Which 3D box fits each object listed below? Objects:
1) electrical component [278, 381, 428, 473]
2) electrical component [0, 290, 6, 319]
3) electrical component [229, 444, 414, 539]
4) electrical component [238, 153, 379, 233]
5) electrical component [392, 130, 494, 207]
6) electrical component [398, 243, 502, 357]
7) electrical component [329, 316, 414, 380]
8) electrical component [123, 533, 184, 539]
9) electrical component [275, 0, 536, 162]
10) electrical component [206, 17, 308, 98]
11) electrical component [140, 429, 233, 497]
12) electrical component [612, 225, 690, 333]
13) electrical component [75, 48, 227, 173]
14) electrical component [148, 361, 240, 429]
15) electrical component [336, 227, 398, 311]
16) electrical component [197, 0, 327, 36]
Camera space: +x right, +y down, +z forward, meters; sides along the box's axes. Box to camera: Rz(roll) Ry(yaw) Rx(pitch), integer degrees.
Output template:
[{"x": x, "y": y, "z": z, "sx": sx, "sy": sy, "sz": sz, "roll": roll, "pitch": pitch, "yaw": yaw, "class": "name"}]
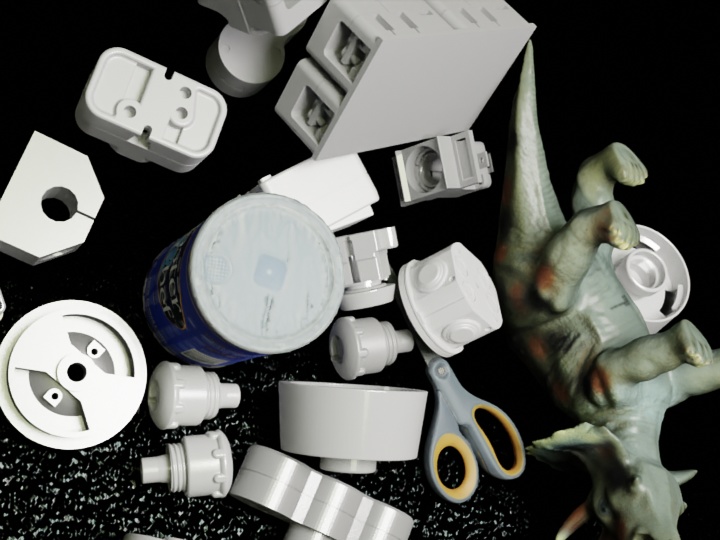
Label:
[{"x": -0.007, "y": 0.114, "z": 0.774, "sx": 0.108, "sy": 0.108, "sz": 0.060, "roll": 6, "pitch": 85, "yaw": -23, "class": "electrical component"}, {"x": -0.298, "y": -0.004, "z": 0.691, "sx": 0.109, "sy": 0.056, "sz": 0.108, "roll": -19, "pitch": 89, "yaw": -25, "class": "electrical component"}, {"x": -0.033, "y": 0.188, "z": 0.777, "sx": 0.138, "sy": 0.052, "sz": 0.073, "roll": 29, "pitch": 71, "yaw": -17, "class": "electrical component"}, {"x": -0.043, "y": -0.048, "z": 0.807, "sx": 0.096, "sy": 0.062, "sz": 0.061, "roll": -30, "pitch": 94, "yaw": -25, "class": "electrical component"}, {"x": 0.068, "y": -0.080, "z": 0.858, "sx": 0.064, "sy": 0.081, "sz": 0.042, "roll": -4, "pitch": 82, "yaw": -47, "class": "electrical component"}, {"x": 0.070, "y": 0.022, "z": 0.831, "sx": 0.080, "sy": 0.051, "sz": 0.080, "roll": 44, "pitch": 30, "yaw": -34, "class": "electrical component"}, {"x": 0.010, "y": 0.057, "z": 0.821, "sx": 0.062, "sy": 0.048, "sz": 0.048, "roll": -6, "pitch": 84, "yaw": -26, "class": "electrical component"}, {"x": -0.122, "y": 0.214, "z": 0.713, "sx": 0.099, "sy": 0.099, "sz": 0.064, "roll": 24, "pitch": 66, "yaw": -18, "class": "electrical component"}, {"x": 0.034, "y": -0.152, "z": 0.798, "sx": 0.186, "sy": 0.105, "sz": 0.060, "roll": -18, "pitch": 59, "yaw": -47, "class": "electrical component"}, {"x": -0.064, "y": -0.201, "z": 0.816, "sx": 0.052, "sy": 0.074, "sz": 0.138, "roll": 30, "pitch": 71, "yaw": -17, "class": "electrical component"}, {"x": -0.122, "y": 0.138, "z": 0.753, "sx": 0.062, "sy": 0.048, "sz": 0.048, "roll": -2, "pitch": 82, "yaw": -17, "class": "electrical component"}, {"x": 0.232, "y": 0.013, "z": 0.929, "sx": 0.099, "sy": 0.064, "sz": 0.099, "roll": 8, "pitch": 65, "yaw": -17, "class": "electrical component"}, {"x": -0.151, "y": -0.111, "z": 0.771, "sx": 0.095, "sy": 0.059, "sz": 0.053, "roll": 23, "pitch": 73, "yaw": -19, "class": "electrical component"}, {"x": -0.117, "y": 0.089, "z": 0.763, "sx": 0.062, "sy": 0.048, "sz": 0.048, "roll": 4, "pitch": 80, "yaw": -30, "class": "electrical component"}, {"x": 0.000, "y": 0.000, "z": 0.822, "sx": 0.066, "sy": 0.048, "sz": 0.055, "roll": -10, "pitch": 93, "yaw": 17, "class": "electrical component"}, {"x": -0.089, "y": -0.236, "z": 0.760, "sx": 0.105, "sy": 0.186, "sz": 0.060, "roll": -45, "pitch": 143, "yaw": -23, "class": "electrical component"}]
